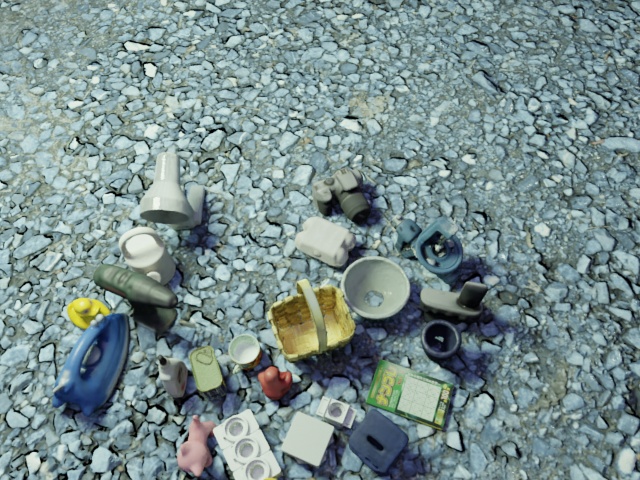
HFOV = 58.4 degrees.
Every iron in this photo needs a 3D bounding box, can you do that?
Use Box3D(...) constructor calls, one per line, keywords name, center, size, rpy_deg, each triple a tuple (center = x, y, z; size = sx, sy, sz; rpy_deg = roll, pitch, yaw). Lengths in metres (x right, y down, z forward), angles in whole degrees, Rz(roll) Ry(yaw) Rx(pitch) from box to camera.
Box3D(name="iron", center=(-0.519, 0.256, 1.299), size=(0.118, 0.141, 0.258), rpy_deg=(12, 61, 9))

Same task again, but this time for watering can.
Box3D(name="watering can", center=(-0.420, 0.037, 1.395), size=(0.101, 0.194, 0.172), rpy_deg=(-41, 66, -20))

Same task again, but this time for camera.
Box3D(name="camera", center=(0.066, -0.114, 1.524), size=(0.143, 0.101, 0.136), rpy_deg=(-22, 61, -11))

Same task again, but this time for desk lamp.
Box3D(name="desk lamp", center=(-0.377, -0.110, 1.469), size=(0.118, 0.214, 0.203), rpy_deg=(-1, 59, 1))

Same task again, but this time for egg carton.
Box3D(name="egg carton", center=(0.014, 0.005, 1.474), size=(0.150, 0.069, 0.107), rpy_deg=(23, 63, 14))

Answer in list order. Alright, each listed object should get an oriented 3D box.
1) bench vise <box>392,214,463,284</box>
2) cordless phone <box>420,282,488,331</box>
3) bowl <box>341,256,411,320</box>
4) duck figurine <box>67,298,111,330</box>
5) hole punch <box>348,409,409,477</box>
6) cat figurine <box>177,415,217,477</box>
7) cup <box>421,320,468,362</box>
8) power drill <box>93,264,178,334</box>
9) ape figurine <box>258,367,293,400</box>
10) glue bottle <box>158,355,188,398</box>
Box3D(name="bench vise", center=(0.256, 0.001, 1.382), size=(0.207, 0.220, 0.121), rpy_deg=(23, 63, 15))
Box3D(name="cordless phone", center=(0.310, 0.129, 1.326), size=(0.147, 0.185, 0.094), rpy_deg=(8, 60, 7))
Box3D(name="bowl", center=(0.133, 0.128, 1.396), size=(0.167, 0.075, 0.167), rpy_deg=(-1, 60, 1))
Box3D(name="duck figurine", center=(-0.568, 0.168, 1.384), size=(0.104, 0.086, 0.077), rpy_deg=(13, 61, 9))
Box3D(name="hole punch", center=(0.123, 0.430, 1.209), size=(0.108, 0.091, 0.101), rpy_deg=(36, 67, 20))
Box3D(name="cat figurine", center=(-0.263, 0.433, 1.202), size=(0.067, 0.118, 0.128), rpy_deg=(0, 59, 2))
Box3D(name="cup", center=(0.283, 0.235, 1.317), size=(0.118, 0.095, 0.091), rpy_deg=(-27, 62, -13))
Box3D(name="power drill", center=(-0.405, 0.137, 1.327), size=(0.229, 0.208, 0.076), rpy_deg=(21, 62, 14))
Box3D(name="ape figurine", center=(-0.103, 0.313, 1.283), size=(0.077, 0.092, 0.076), rpy_deg=(17, 61, 11))
Box3D(name="glue bottle", center=(-0.329, 0.287, 1.257), size=(0.037, 0.173, 0.078), rpy_deg=(-2, 59, 1))
